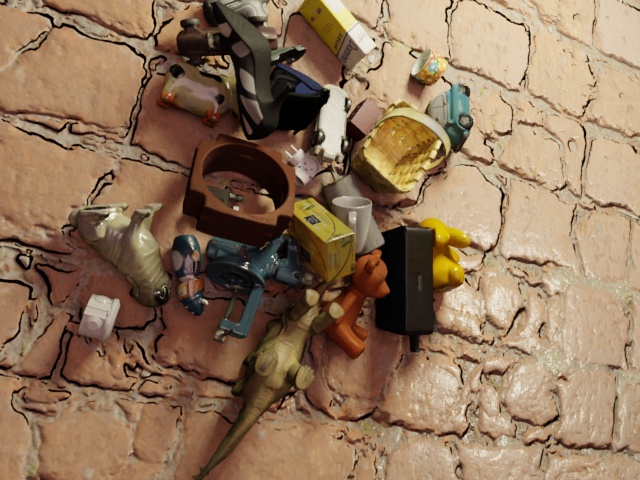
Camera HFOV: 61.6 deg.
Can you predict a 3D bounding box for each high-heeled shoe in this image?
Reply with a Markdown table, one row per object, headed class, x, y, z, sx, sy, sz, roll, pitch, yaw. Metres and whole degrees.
| class | x | y | z | sx | sy | sz | roll | pitch | yaw |
| --- | --- | --- | --- | --- | --- | --- | --- | --- | --- |
| high-heeled shoe | -0.154 | -0.316 | 1.029 | 0.248 | 0.145 | 0.086 | 53 | 32 | 2 |

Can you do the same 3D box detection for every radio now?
| class | x | y | z | sx | sy | sz | roll | pitch | yaw |
| --- | --- | --- | --- | --- | --- | --- | --- | --- | --- |
| radio | 0.181 | 0.088 | 1.170 | 0.073 | 0.131 | 0.229 | 4 | 83 | -23 |

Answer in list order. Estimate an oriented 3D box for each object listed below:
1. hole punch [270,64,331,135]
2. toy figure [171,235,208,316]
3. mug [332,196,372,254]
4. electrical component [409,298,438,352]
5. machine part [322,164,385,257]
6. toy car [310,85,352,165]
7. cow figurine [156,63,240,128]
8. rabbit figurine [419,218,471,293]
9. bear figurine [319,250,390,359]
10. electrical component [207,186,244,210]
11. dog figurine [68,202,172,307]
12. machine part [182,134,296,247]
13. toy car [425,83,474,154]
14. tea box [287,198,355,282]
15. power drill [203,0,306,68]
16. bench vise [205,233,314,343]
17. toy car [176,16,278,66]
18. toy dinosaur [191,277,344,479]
| class | x | y | z | sx | sy | sz | roll | pitch | yaw |
| --- | --- | --- | --- | --- | --- | --- | --- | --- | --- |
| hole punch | -0.061 | -0.291 | 1.113 | 0.116 | 0.142 | 0.092 | -1 | 59 | -36 |
| toy figure | -0.250 | 0.068 | 1.022 | 0.058 | 0.064 | 0.154 | -5 | 72 | -18 |
| mug | 0.065 | -0.024 | 1.083 | 0.081 | 0.110 | 0.107 | -2 | 112 | -4 |
| electrical component | 0.226 | 0.190 | 1.209 | 0.048 | 0.075 | 0.119 | -2 | 82 | -22 |
| machine part | 0.072 | -0.053 | 1.167 | 0.079 | 0.079 | 0.243 | -27 | 96 | -22 |
| toy car | 0.023 | -0.249 | 1.157 | 0.073 | 0.056 | 0.202 | 17 | 61 | -20 |
| cow figurine | -0.212 | -0.295 | 1.073 | 0.195 | 0.085 | 0.127 | 17 | 85 | -19 |
| rabbit figurine | 0.260 | 0.025 | 1.213 | 0.122 | 0.162 | 0.173 | 0 | 67 | -10 |
| bear figurine | 0.090 | 0.125 | 1.112 | 0.132 | 0.120 | 0.196 | 41 | 100 | 0 |
| electrical component | -0.206 | -0.068 | 1.071 | 0.102 | 0.045 | 0.078 | 17 | 80 | -20 |
| dog figurine | -0.361 | 0.033 | 0.978 | 0.172 | 0.121 | 0.190 | 4 | 103 | 11 |
| machine part | -0.153 | -0.094 | 1.033 | 0.201 | 0.087 | 0.201 | 16 | 50 | -19 |
| toy car | 0.300 | -0.293 | 1.274 | 0.103 | 0.109 | 0.161 | 3 | 74 | -5 |
| tea box | -0.002 | -0.003 | 1.071 | 0.068 | 0.170 | 0.098 | -19 | 124 | -24 |
| power drill | -0.112 | -0.469 | 1.131 | 0.232 | 0.086 | 0.207 | -32 | 101 | -20 |
| bench vise | -0.132 | 0.093 | 1.036 | 0.223 | 0.129 | 0.240 | 24 | 59 | -11 |
| toy car | -0.185 | -0.392 | 1.060 | 0.202 | 0.053 | 0.089 | 0 | 107 | 6 |
| toy dinosaur | -0.086 | 0.240 | 1.003 | 0.105 | 0.198 | 0.471 | 40 | 62 | -6 |
